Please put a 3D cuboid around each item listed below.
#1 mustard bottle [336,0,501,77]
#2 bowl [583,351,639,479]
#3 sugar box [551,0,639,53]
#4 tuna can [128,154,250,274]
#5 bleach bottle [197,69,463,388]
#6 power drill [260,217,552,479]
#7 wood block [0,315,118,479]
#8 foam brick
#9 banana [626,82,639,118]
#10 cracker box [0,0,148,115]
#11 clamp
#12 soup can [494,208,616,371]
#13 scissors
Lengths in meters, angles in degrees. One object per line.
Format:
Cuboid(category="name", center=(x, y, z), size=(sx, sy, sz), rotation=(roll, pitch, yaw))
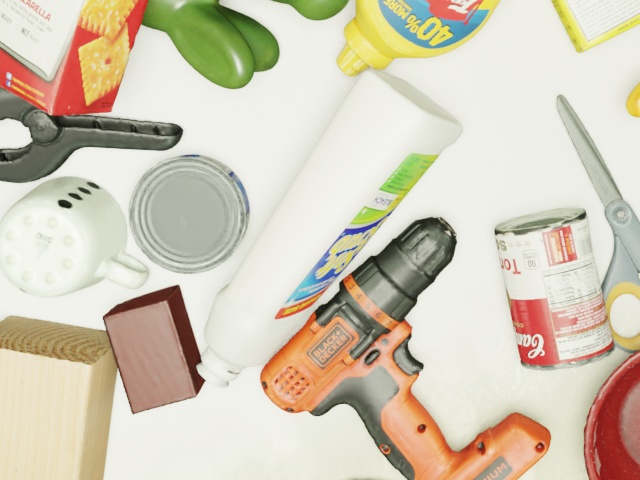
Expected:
Cuboid(category="mustard bottle", center=(0.079, -0.177, 0.707), size=(0.096, 0.058, 0.192), rotation=(30, 124, -30))
Cuboid(category="bowl", center=(0.268, 0.140, 0.774), size=(0.162, 0.055, 0.162), rotation=(0, 99, 3))
Cuboid(category="sugar box", center=(0.179, -0.226, 0.729), size=(0.093, 0.048, 0.176), rotation=(-27, 93, 10))
Cuboid(category="tuna can", center=(-0.094, -0.020, 0.781), size=(0.086, 0.033, 0.086), rotation=(1, 99, 3))
Cuboid(category="bleach bottle", center=(-0.005, 0.001, 0.756), size=(0.068, 0.102, 0.251), rotation=(41, 106, 17))
Cuboid(category="power drill", center=(0.076, 0.101, 0.775), size=(0.187, 0.057, 0.184), rotation=(45, 103, 3))
Cuboid(category="wood block", center=(-0.211, 0.171, 0.789), size=(0.091, 0.090, 0.206), rotation=(9, 100, 2))
Cuboid(category="foam brick", center=(-0.121, 0.080, 0.788), size=(0.051, 0.053, 0.078), rotation=(-15, 97, 5))
Cuboid(category="banana", center=(0.282, -0.158, 0.727), size=(0.069, 0.037, 0.198), rotation=(28, 100, -35))
Cuboid(category="cracker box", center=(-0.177, -0.208, 0.671), size=(0.164, 0.072, 0.214), rotation=(29, 109, 20))
Cuboid(category="clamp", center=(-0.188, -0.083, 0.771), size=(0.172, 0.039, 0.120), rotation=(-31, 109, 16))
Cuboid(category="soup can", center=(0.166, 0.034, 0.757), size=(0.068, 0.068, 0.102), rotation=(-12, 97, 5))
Cuboid(category="scissors", center=(0.208, 0.000, 0.776), size=(0.096, 0.016, 0.201), rotation=(-44, 94, 8))
